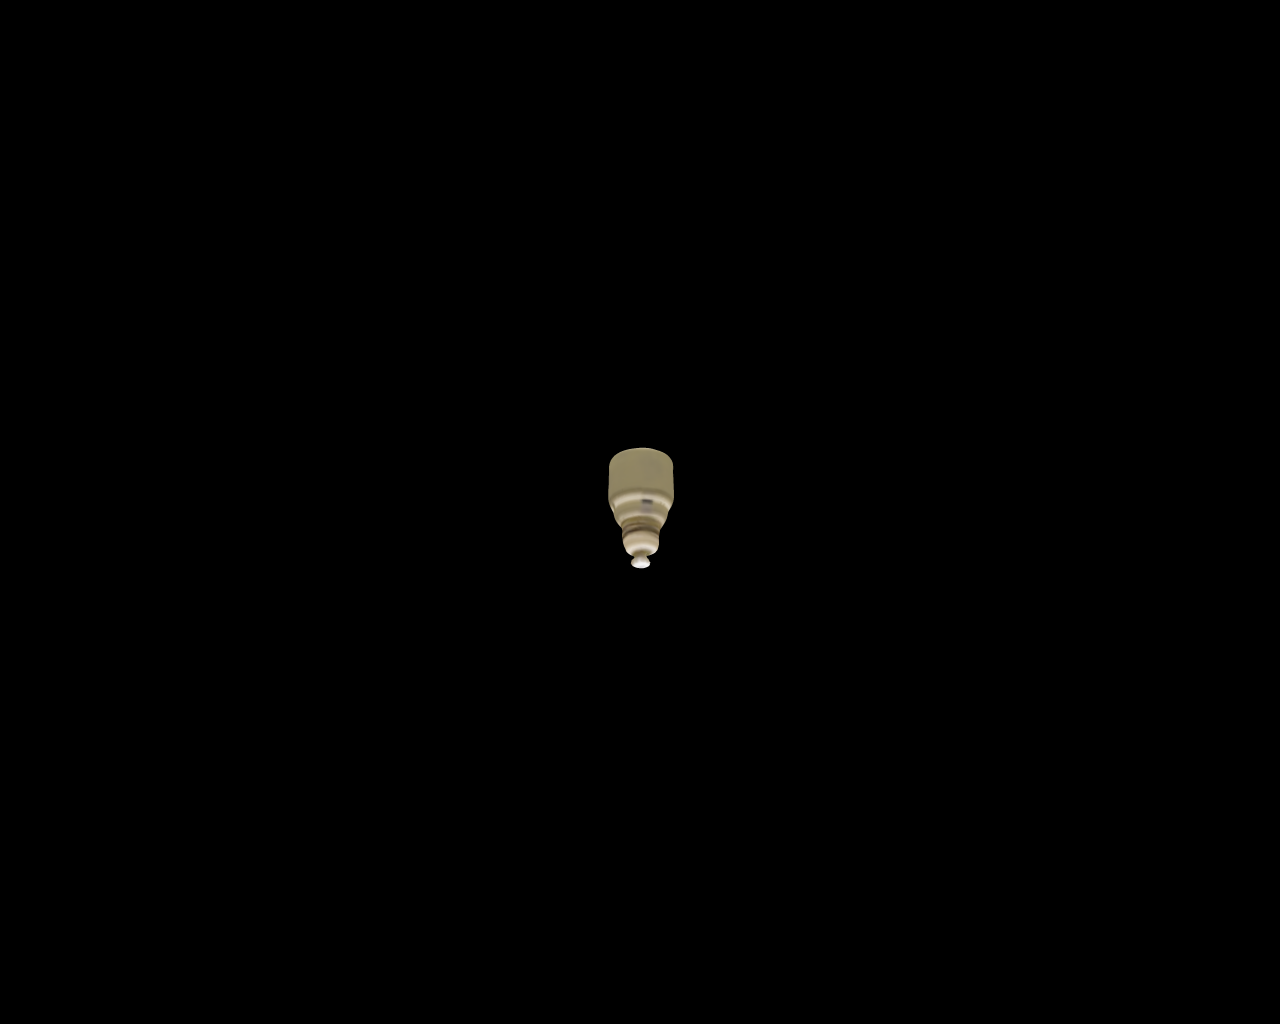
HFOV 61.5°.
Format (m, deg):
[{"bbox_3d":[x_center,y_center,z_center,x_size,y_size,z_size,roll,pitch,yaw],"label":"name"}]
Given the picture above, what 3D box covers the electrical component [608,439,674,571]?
[{"bbox_3d":[0.001,-0.003,0.650,0.040,0.078,0.040,0,-25,0],"label":"electrical component"}]
